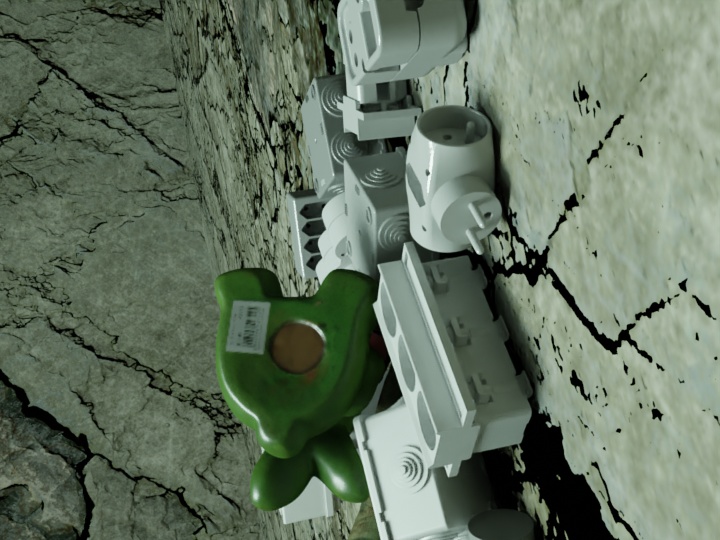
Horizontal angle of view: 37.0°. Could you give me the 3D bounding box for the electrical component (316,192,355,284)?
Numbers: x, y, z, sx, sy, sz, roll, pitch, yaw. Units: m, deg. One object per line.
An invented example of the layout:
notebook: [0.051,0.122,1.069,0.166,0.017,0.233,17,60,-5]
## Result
electrical component: [0.000,0.000,0.898,0.138,0.052,0.073,100,154,-58]

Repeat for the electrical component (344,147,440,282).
electrical component: [0.021,-0.030,0.784,0.099,0.048,0.099,-117,21,-55]

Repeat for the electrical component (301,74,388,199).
electrical component: [-0.015,-0.110,0.887,0.100,0.048,0.099,141,119,-76]

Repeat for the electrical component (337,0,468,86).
electrical component: [0.026,-0.147,0.640,0.095,0.059,0.053,160,100,-78]

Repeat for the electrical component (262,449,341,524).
electrical component: [-0.060,0.159,1.001,0.108,0.056,0.108,-123,26,-62]

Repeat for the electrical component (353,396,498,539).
electrical component: [0.046,0.134,0.709,0.100,0.048,0.099,18,-127,-58]

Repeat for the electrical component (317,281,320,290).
electrical component: [-0.018,0.047,1.043,0.043,0.043,0.081,-116,20,-52]

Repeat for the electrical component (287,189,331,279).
electrical component: [-0.048,-0.042,1.098,0.076,0.047,0.083,-137,38,-70]

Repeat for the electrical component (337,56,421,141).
electrical component: [0.012,-0.128,0.768,0.081,0.042,0.063,-136,42,-70]

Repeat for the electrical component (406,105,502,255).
electrical component: [0.057,-0.042,0.620,0.079,0.043,0.077,-112,17,-47]

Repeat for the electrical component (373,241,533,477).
electrical component: [0.056,0.052,0.656,0.078,0.063,0.121,96,160,-52]

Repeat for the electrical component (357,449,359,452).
electrical component: [0.000,0.141,0.997,0.053,0.059,0.095,128,131,-74]
